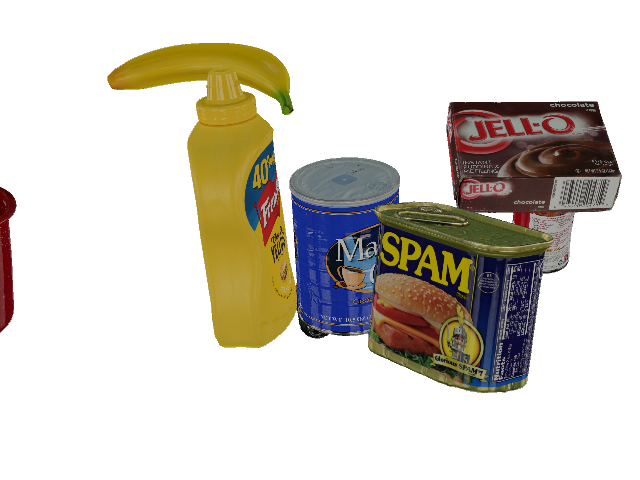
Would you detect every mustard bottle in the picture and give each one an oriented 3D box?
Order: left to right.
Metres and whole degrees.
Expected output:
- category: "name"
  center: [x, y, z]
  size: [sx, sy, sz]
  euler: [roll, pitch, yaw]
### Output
- category: "mustard bottle"
  center: [-0.057, -0.027, 0.754]
  size: [0.058, 0.191, 0.096]
  euler: [0, 24, 16]

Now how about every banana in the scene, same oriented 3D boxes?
- category: "banana"
  center: [-0.109, -0.165, 1.036]
  size: [0.198, 0.037, 0.069]
  euler: [9, 45, 19]

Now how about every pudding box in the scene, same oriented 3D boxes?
- category: "pudding box"
  center: [0.150, -0.061, 0.768]
  size: [0.113, 0.039, 0.090]
  euler: [1, 43, -1]

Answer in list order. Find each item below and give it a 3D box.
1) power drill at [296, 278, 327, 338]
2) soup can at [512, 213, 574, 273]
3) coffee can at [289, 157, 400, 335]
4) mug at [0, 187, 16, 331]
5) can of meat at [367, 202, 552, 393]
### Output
- category: "power drill"
  center: [0.063, 0.052, 1.237]
  size: [0.187, 0.057, 0.184]
  euler: [-2, 28, 1]
- category: "soup can"
  center: [0.247, -0.023, 1.180]
  size: [0.068, 0.102, 0.068]
  euler: [-1, 33, 1]
- category: "coffee can"
  center: [0.025, 0.004, 1.015]
  size: [0.103, 0.140, 0.103]
  euler: [-3, 26, 1]
- category: "mug"
  center: [-0.244, 0.019, 0.659]
  size: [0.117, 0.081, 0.093]
  euler: [-18, 32, -38]
- category: "can of meat"
  center: [0.074, 0.030, 0.595]
  size: [0.057, 0.084, 0.102]
  euler: [-7, 18, -40]
